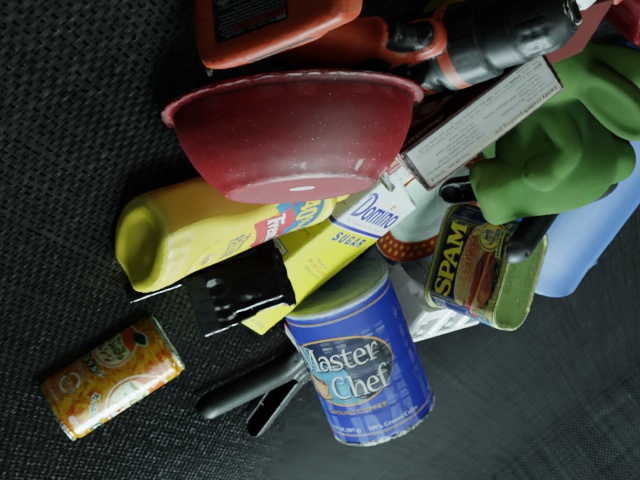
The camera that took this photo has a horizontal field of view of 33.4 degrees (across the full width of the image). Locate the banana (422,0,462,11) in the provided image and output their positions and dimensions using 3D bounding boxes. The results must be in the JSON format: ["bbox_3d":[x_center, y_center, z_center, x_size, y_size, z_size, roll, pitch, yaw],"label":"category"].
[{"bbox_3d":[0.094,-0.171,0.719,0.069,0.037,0.198,7,133,-33],"label":"banana"}]

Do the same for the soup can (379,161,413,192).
[{"bbox_3d":[0.073,-0.092,0.792,0.102,0.068,0.068,-38,157,1],"label":"soup can"}]

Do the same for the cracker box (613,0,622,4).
[{"bbox_3d":[0.224,-0.269,0.669,0.164,0.072,0.213,-39,156,3],"label":"cracker box"}]

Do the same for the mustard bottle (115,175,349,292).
[{"bbox_3d":[-0.047,-0.026,0.758,0.191,0.058,0.096,-23,164,-32],"label":"mustard bottle"}]

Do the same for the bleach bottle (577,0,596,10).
[{"bbox_3d":[0.123,-0.201,0.572,0.068,0.103,0.250,-42,148,1],"label":"bleach bottle"}]

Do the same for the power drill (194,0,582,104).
[{"bbox_3d":[0.035,-0.121,0.613,0.185,0.057,0.187,-14,167,34],"label":"power drill"}]

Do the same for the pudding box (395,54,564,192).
[{"bbox_3d":[0.094,-0.089,0.711,0.113,0.039,0.090,-39,-159,3],"label":"pudding box"}]

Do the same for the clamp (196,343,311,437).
[{"bbox_3d":[-0.024,0.137,1.132,0.210,0.036,0.164,-36,158,-5],"label":"clamp"}]

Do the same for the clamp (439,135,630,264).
[{"bbox_3d":[0.192,-0.052,0.935,0.171,0.120,0.039,-31,137,-20],"label":"clamp"}]

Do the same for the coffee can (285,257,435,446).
[{"bbox_3d":[0.035,0.101,0.973,0.103,0.140,0.103,-19,-161,7],"label":"coffee can"}]

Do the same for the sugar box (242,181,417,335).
[{"bbox_3d":[-0.006,0.001,0.888,0.176,0.048,0.093,-37,157,4],"label":"sugar box"}]

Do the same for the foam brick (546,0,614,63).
[{"bbox_3d":[0.156,-0.170,0.751,0.051,0.078,0.053,-19,151,-33],"label":"foam brick"}]

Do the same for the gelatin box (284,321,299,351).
[{"bbox_3d":[0.020,0.091,1.060,0.089,0.073,0.030,-31,156,-13],"label":"gelatin box"}]

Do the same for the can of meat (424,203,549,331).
[{"bbox_3d":[0.151,0.025,0.969,0.057,0.084,0.102,9,98,-42],"label":"can of meat"}]

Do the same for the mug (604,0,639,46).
[{"bbox_3d":[0.251,-0.203,0.818,0.117,0.081,0.093,-9,145,-48],"label":"mug"}]

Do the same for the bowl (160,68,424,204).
[{"bbox_3d":[-0.014,-0.056,0.649,0.162,0.055,0.162,-5,173,-1],"label":"bowl"}]

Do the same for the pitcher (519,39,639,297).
[{"bbox_3d":[0.251,-0.072,1.031,0.149,0.145,0.243,-27,155,-53],"label":"pitcher"}]
